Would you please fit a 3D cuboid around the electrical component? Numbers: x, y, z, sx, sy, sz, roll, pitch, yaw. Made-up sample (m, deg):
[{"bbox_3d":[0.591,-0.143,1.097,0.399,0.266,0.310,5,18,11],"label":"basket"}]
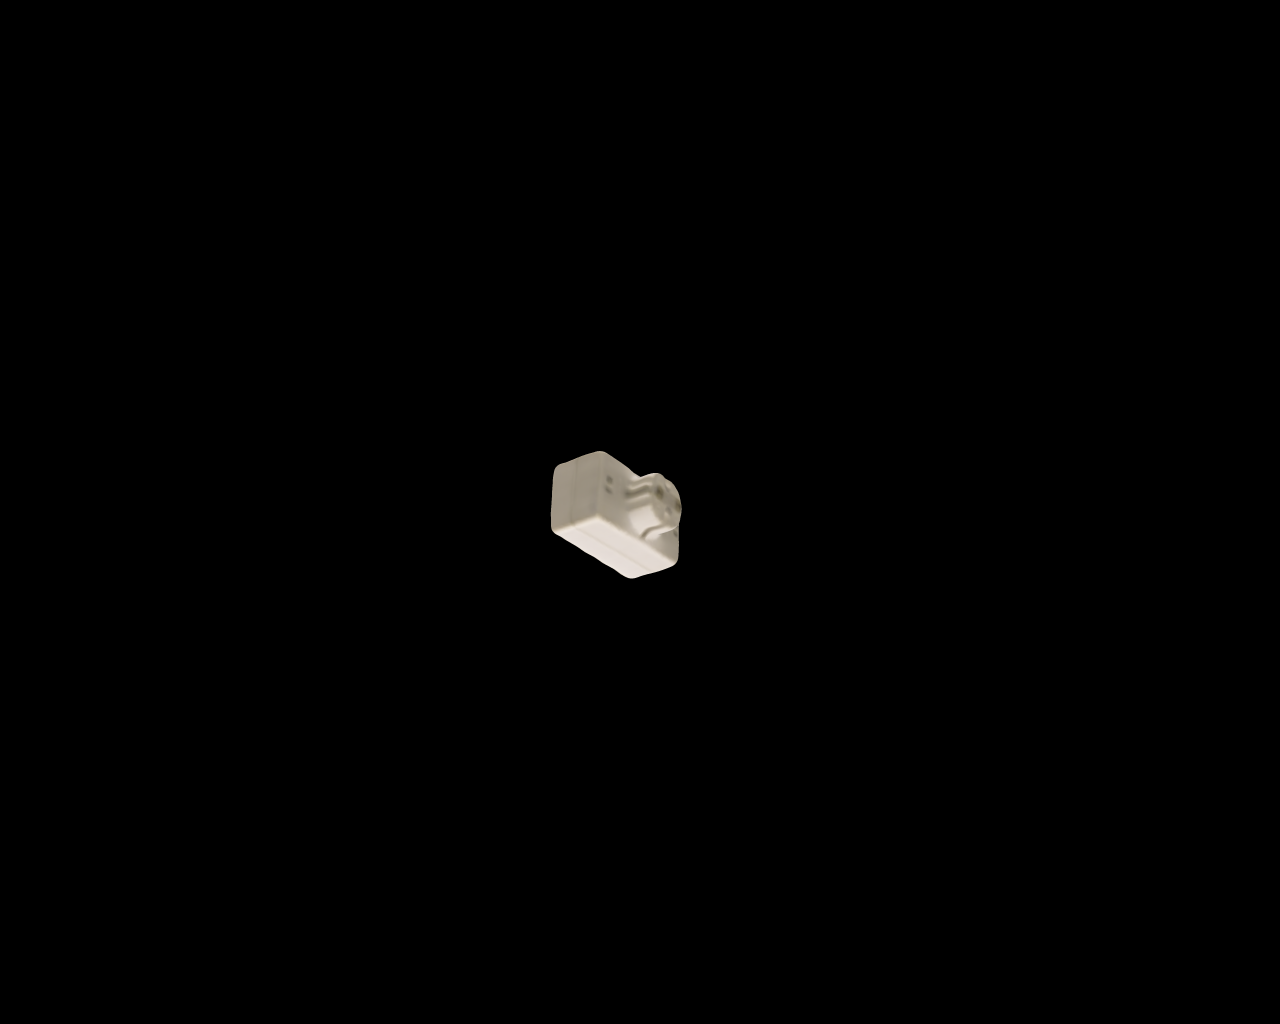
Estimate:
[{"bbox_3d":[0.001,-0.003,0.650,0.075,0.047,0.083,-19,-34,31],"label":"electrical component"}]
